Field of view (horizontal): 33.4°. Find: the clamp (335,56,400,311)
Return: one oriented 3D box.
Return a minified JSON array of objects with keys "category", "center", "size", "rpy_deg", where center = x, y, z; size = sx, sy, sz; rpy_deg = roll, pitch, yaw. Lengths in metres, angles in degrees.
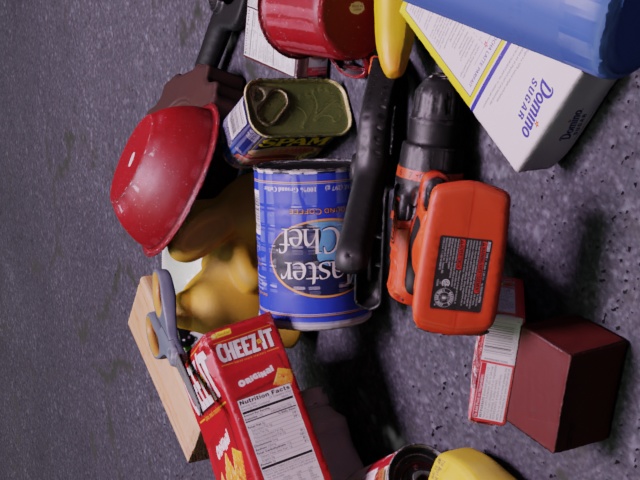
[{"category":"clamp","center":[0.044,-0.047,0.875],"size":[0.164,0.036,0.210],"rpy_deg":[74,-157,-69]}]

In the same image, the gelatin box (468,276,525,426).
[{"category":"gelatin box","center":[0.128,0.080,0.777],"size":[0.073,0.030,0.089],"rpy_deg":[-64,-18,-68]}]

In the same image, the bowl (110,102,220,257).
[{"category":"bowl","center":[-0.157,-0.067,1.022],"size":[0.162,0.055,0.162],"rpy_deg":[-47,30,38]}]

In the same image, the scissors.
[{"category":"scissors","center":[-0.131,0.084,0.963],"size":[0.202,0.016,0.096],"rpy_deg":[-158,68,-68]}]

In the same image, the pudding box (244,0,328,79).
[{"category":"pudding box","center":[-0.032,-0.208,1.017],"size":[0.114,0.039,0.090],"rpy_deg":[36,127,54]}]

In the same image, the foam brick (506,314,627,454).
[{"category":"foam brick","center":[0.167,0.097,0.730],"size":[0.051,0.052,0.078],"rpy_deg":[35,126,52]}]

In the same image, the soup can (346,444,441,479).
[{"category":"soup can","center":[0.065,0.221,0.919],"size":[0.102,0.068,0.068],"rpy_deg":[-44,59,55]}]

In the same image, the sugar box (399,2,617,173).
[{"category":"sugar box","center":[0.128,-0.141,0.750],"size":[0.176,0.048,0.093],"rpy_deg":[59,141,30]}]

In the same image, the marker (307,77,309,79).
[{"category":"marker","center":[-0.037,-0.123,1.063],"size":[0.121,0.020,0.020],"rpy_deg":[-51,53,51]}]

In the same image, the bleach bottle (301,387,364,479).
[{"category":"bleach bottle","center":[0.023,0.262,1.005],"size":[0.103,0.068,0.251],"rpy_deg":[-40,60,60]}]

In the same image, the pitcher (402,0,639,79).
[{"category":"pitcher","center":[0.111,-0.200,0.660],"size":[0.243,0.144,0.149],"rpy_deg":[33,114,32]}]

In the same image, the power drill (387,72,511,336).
[{"category":"power drill","center":[0.089,-0.022,0.769],"size":[0.187,0.057,0.184],"rpy_deg":[-97,11,-76]}]

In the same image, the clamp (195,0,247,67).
[{"category":"clamp","center":[-0.103,-0.261,1.128],"size":[0.172,0.039,0.120],"rpy_deg":[-32,75,54]}]

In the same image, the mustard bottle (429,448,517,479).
[{"category":"mustard bottle","center":[0.153,0.224,0.776],"size":[0.192,0.058,0.096],"rpy_deg":[16,107,58]}]

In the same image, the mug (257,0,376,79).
[{"category":"mug","center":[0.012,-0.187,0.910],"size":[0.082,0.093,0.117],"rpy_deg":[21,146,51]}]

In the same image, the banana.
[{"category":"banana","center":[0.059,-0.230,0.837],"size":[0.069,0.037,0.198],"rpy_deg":[-58,-30,-65]}]

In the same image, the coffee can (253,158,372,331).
[{"category":"coffee can","center":[-0.006,0.001,0.955],"size":[0.103,0.102,0.140],"rpy_deg":[14,108,58]}]

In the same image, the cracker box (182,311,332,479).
[{"category":"cracker box","center":[-0.055,0.189,0.952],"size":[0.214,0.072,0.164],"rpy_deg":[69,159,11]}]

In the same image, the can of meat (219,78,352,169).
[{"category":"can of meat","center":[-0.035,-0.106,0.983],"size":[0.084,0.101,0.057],"rpy_deg":[-37,62,59]}]

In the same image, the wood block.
[{"category":"wood block","center":[-0.138,0.140,1.227],"size":[0.206,0.090,0.090],"rpy_deg":[59,142,35]}]
